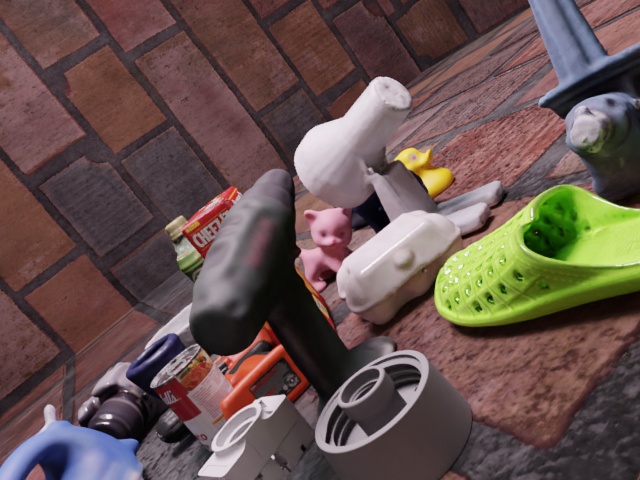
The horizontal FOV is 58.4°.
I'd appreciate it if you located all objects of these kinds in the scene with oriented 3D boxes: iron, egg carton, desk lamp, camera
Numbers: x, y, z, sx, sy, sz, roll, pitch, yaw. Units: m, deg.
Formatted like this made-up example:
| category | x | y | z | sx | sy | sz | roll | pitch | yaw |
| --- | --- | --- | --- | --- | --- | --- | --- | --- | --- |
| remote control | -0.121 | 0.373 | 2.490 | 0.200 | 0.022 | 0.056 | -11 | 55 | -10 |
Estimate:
| category | x | y | z | sx | sy | sz | roll | pitch | yaw |
| --- | --- | --- | --- | --- | --- | --- | --- | --- | --- |
| iron | -0.289 | 0.284 | 0.596 | 0.118 | 0.141 | 0.258 | -35 | 12 | 10 |
| egg carton | 0.089 | 0.028 | 0.650 | 0.150 | 0.069 | 0.107 | -38 | 11 | -4 |
| desk lamp | 0.092 | -0.092 | 0.747 | 0.202 | 0.214 | 0.118 | -26 | 16 | 45 |
| camera | -0.309 | 0.259 | 0.857 | 0.143 | 0.101 | 0.137 | -34 | 12 | 16 |

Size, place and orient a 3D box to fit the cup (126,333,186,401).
| category | x | y | z | sx | sy | sz | roll | pitch | yaw |
| --- | --- | --- | --- | --- | --- | --- | --- | --- | --- |
| cup | -0.222 | 0.197 | 0.855 | 0.091 | 0.095 | 0.117 | -37 | 11 | 3 |

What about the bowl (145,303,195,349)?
| category | x | y | z | sx | sy | sz | roll | pitch | yaw |
| --- | --- | --- | --- | --- | --- | --- | --- | --- | --- |
| bowl | -0.226 | 0.169 | 1.031 | 0.167 | 0.075 | 0.167 | -36 | 11 | 9 |

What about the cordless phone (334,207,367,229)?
| category | x | y | z | sx | sy | sz | roll | pitch | yaw |
| --- | --- | --- | --- | --- | --- | --- | --- | --- | --- |
| cordless phone | 0.061 | -0.124 | 1.041 | 0.147 | 0.185 | 0.094 | -24 | 17 | 48 |

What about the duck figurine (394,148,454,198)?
| category | x | y | z | sx | sy | sz | roll | pitch | yaw |
| --- | --- | --- | --- | --- | --- | --- | --- | --- | --- |
| duck figurine | 0.156 | -0.108 | 0.946 | 0.104 | 0.086 | 0.078 | -29 | 14 | 34 |

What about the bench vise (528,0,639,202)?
| category | x | y | z | sx | sy | sz | roll | pitch | yaw |
| --- | --- | --- | --- | --- | --- | --- | --- | --- | --- |
| bench vise | 0.252 | -0.161 | 0.518 | 0.121 | 0.220 | 0.207 | -32 | 13 | 24 |

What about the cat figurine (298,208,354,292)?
| category | x | y | z | sx | sy | sz | roll | pitch | yaw |
| --- | --- | --- | --- | --- | --- | --- | --- | --- | --- |
| cat figurine | 0.008 | 0.003 | 0.870 | 0.127 | 0.118 | 0.067 | -30 | 14 | 31 |

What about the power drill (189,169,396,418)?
| category | x | y | z | sx | sy | sz | roll | pitch | yaw |
| --- | --- | --- | --- | --- | --- | --- | --- | --- | --- |
| power drill | -0.022 | 0.053 | 0.530 | 0.075 | 0.208 | 0.230 | -31 | 13 | 27 |

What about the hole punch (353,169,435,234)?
| category | x | y | z | sx | sy | sz | roll | pitch | yaw |
| --- | --- | --- | --- | --- | --- | --- | --- | --- | --- |
| hole punch | 0.110 | -0.055 | 0.861 | 0.108 | 0.091 | 0.101 | -34 | 12 | 15 |
